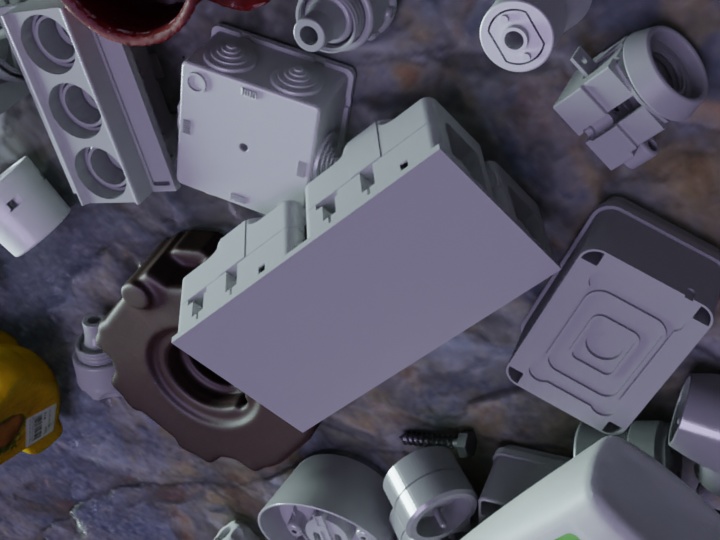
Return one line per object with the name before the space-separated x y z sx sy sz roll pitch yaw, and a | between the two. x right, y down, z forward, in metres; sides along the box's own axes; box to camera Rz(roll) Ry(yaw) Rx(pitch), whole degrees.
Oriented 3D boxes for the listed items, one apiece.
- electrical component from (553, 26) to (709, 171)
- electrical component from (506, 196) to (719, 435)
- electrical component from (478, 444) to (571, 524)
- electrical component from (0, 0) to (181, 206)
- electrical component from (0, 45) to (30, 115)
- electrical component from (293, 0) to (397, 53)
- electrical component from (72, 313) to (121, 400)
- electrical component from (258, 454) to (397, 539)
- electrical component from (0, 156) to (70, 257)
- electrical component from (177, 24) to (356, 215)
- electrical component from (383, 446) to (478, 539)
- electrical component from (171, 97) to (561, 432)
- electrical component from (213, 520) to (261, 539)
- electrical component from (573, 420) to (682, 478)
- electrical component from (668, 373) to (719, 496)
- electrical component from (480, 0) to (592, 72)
electrical component | 0.133 -0.086 0.521 0.066 0.048 0.055 45 139 -10
electrical component | 0.140 0.025 0.592 0.078 0.057 0.113 29 132 4
electrical component | 0.136 0.180 0.711 0.109 0.056 0.108 10 128 20
electrical component | -0.153 -0.107 0.637 0.079 0.063 0.121 1 124 26
electrical component | -0.246 -0.109 0.671 0.043 0.081 0.043 14 129 18
electrical component | -0.013 -0.131 0.548 0.048 0.062 0.048 15 129 19
electrical component | -0.192 0.062 0.797 0.043 0.043 0.062 11 126 19
electrical component | -0.020 0.184 0.787 0.099 0.064 0.099 14 129 18
electrical component | -0.232 -0.042 0.733 0.055 0.055 0.047 -25 114 38
electrical component | -0.057 -0.081 0.617 0.100 0.048 0.099 20 131 11
electrical component | 0.045 0.164 0.744 0.052 0.073 0.138 -22 138 -10
electrical component | 0.000 0.000 0.599 0.186 0.060 0.105 -35 125 23
electrical component | -0.091 0.236 0.883 0.035 0.035 0.061 -28 110 39
electrical component | 0.163 0.114 0.655 0.055 0.045 0.045 -5 121 30
electrical component | 0.217 0.104 0.618 0.077 0.044 0.079 17 127 11
electrical component | 0.081 -0.121 0.506 0.044 0.065 0.044 14 129 17
